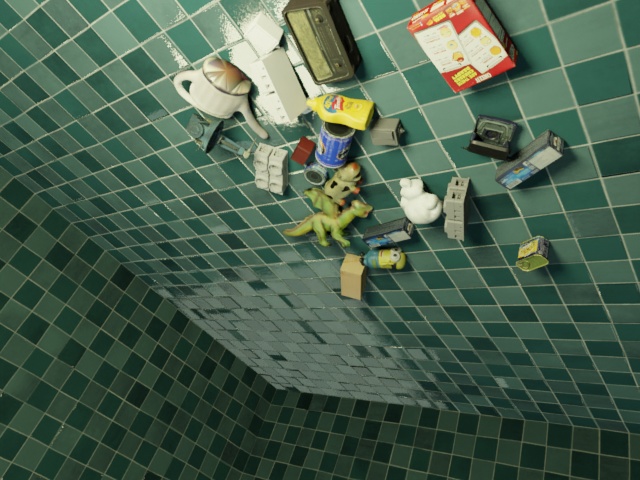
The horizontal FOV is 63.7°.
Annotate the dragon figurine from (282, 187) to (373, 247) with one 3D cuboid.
[{"bbox_3d":[0.006,-0.098,1.941,0.410,0.125,0.238,3,124,26],"label":"dragon figurine"}]

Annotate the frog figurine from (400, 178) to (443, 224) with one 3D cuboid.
[{"bbox_3d":[0.317,-0.126,1.657,0.138,0.124,0.157,17,164,47],"label":"frog figurine"}]

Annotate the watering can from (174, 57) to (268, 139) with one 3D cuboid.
[{"bbox_3d":[-0.281,-0.442,1.612,0.345,0.106,0.221,24,152,-22],"label":"watering can"}]
